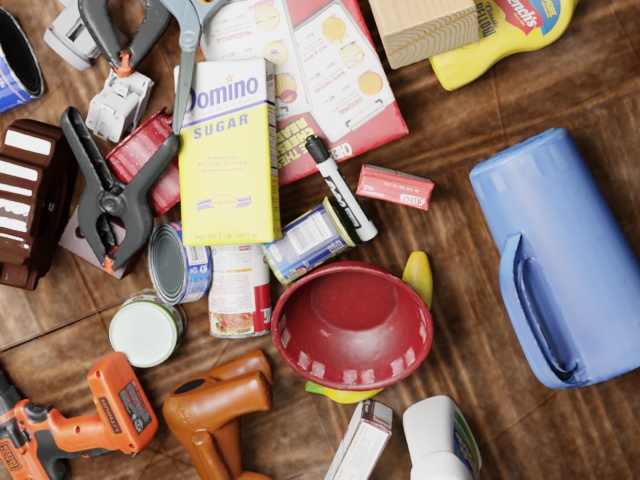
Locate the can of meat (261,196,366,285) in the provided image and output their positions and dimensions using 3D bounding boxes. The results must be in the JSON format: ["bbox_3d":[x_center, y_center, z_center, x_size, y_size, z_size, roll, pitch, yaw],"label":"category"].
[{"bbox_3d":[-0.007,0.001,1.088,0.084,0.102,0.057,-31,85,9],"label":"can of meat"}]

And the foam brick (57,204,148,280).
[{"bbox_3d":[-0.226,-0.001,1.127,0.078,0.051,0.053,29,98,0],"label":"foam brick"}]

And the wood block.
[{"bbox_3d":[0.076,-0.284,1.020,0.091,0.090,0.206,-18,77,6],"label":"wood block"}]

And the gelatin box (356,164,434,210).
[{"bbox_3d":[0.075,-0.054,1.081,0.073,0.089,0.030,13,97,2],"label":"gelatin box"}]

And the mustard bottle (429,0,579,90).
[{"bbox_3d":[0.193,-0.231,1.066,0.192,0.058,0.096,-25,90,6],"label":"mustard bottle"}]

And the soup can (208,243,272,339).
[{"bbox_3d":[-0.085,0.046,1.116,0.068,0.068,0.102,-3,97,4],"label":"soup can"}]

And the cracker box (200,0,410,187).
[{"bbox_3d":[-0.024,-0.177,1.082,0.164,0.072,0.214,-22,97,7],"label":"cracker box"}]

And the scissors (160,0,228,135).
[{"bbox_3d":[-0.140,-0.201,1.021,0.096,0.016,0.201,18,75,13],"label":"scissors"}]

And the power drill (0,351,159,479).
[{"bbox_3d":[-0.278,0.179,1.129,0.188,0.057,0.184,-19,104,25],"label":"power drill"}]

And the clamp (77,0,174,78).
[{"bbox_3d":[-0.202,-0.268,1.062,0.164,0.036,0.210,9,82,-10],"label":"clamp"}]

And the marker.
[{"bbox_3d":[0.020,-0.052,1.058,0.020,0.020,0.121,-30,108,7],"label":"marker"}]

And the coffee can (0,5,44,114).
[{"bbox_3d":[-0.369,-0.166,1.090,0.140,0.103,0.103,-22,95,6],"label":"coffee can"}]

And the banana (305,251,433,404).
[{"bbox_3d":[0.068,0.106,1.128,0.069,0.037,0.198,38,98,-2],"label":"banana"}]

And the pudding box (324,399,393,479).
[{"bbox_3d":[0.038,0.230,1.120,0.039,0.090,0.113,23,98,1],"label":"pudding box"}]

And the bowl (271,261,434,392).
[{"bbox_3d":[0.033,0.076,1.073,0.162,0.055,0.162,2,126,3],"label":"bowl"}]

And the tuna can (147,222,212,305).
[{"bbox_3d":[-0.146,0.023,1.108,0.033,0.086,0.086,-7,99,-34],"label":"tuna can"}]

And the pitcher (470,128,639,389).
[{"bbox_3d":[0.238,0.020,1.056,0.145,0.149,0.243,-26,92,7],"label":"pitcher"}]

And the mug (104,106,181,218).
[{"bbox_3d":[-0.157,-0.084,1.092,0.117,0.093,0.081,-39,98,17],"label":"mug"}]

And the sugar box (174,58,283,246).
[{"bbox_3d":[-0.089,-0.084,1.032,0.093,0.048,0.176,-3,93,11],"label":"sugar box"}]

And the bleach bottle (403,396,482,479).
[{"bbox_3d":[0.123,0.231,1.033,0.068,0.250,0.102,-24,95,6],"label":"bleach bottle"}]

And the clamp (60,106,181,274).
[{"bbox_3d":[-0.208,-0.050,1.050,0.120,0.039,0.172,25,118,10],"label":"clamp"}]
